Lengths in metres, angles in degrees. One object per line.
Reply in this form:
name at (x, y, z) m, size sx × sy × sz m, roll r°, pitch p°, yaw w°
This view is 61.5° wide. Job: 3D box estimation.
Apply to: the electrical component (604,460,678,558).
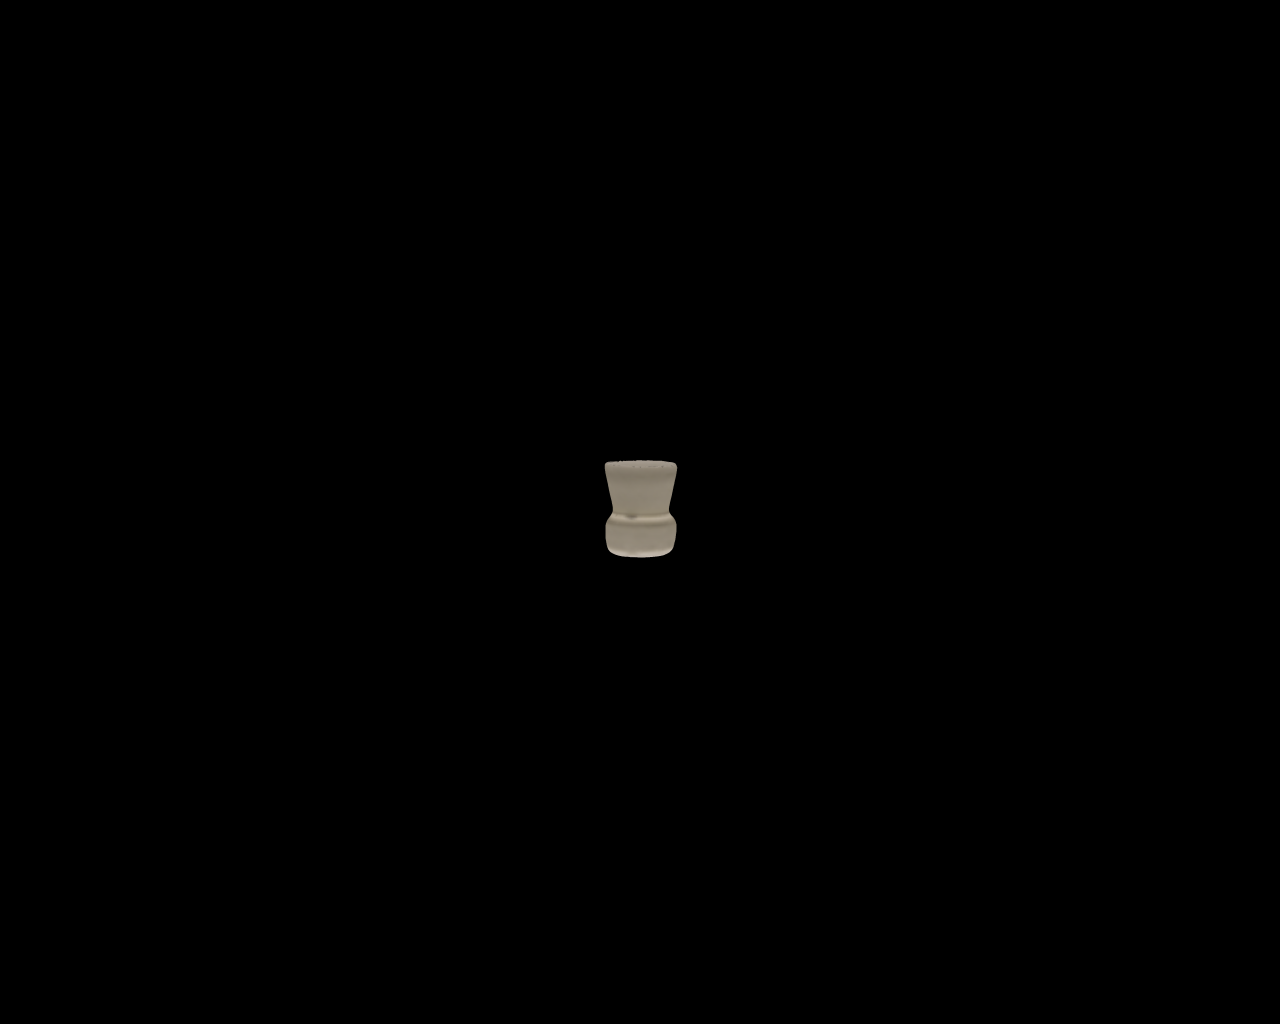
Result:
electrical component at (0.001, -0.003, 0.650) m, size 0.045 × 0.055 × 0.045 m, roll 0°, pitch 7°, yaw 0°
